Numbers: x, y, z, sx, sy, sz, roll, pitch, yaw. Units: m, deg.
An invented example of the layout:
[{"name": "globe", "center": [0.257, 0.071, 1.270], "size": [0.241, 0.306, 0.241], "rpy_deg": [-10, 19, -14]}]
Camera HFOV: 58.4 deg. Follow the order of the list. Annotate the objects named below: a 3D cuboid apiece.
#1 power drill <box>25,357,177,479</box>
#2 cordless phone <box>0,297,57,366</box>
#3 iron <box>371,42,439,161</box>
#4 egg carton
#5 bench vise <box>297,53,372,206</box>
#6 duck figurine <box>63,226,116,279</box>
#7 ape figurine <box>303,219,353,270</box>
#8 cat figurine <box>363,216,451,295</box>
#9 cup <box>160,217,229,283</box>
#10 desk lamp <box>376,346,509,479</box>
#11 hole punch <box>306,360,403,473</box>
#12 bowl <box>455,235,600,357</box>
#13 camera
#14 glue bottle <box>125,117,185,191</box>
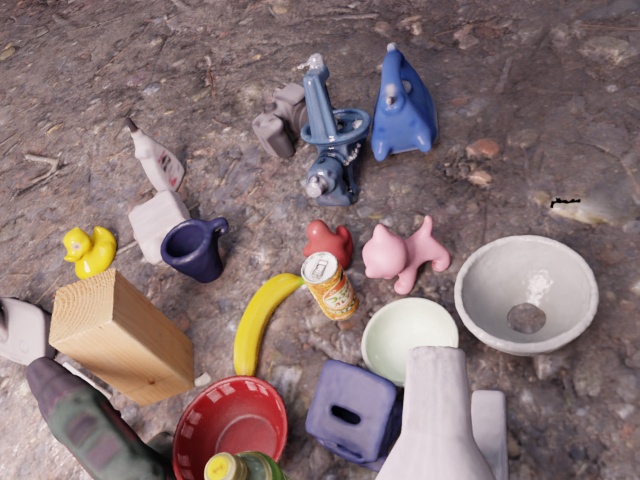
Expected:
[{"name": "power drill", "center": [-0.247, 0.250, 0.703], "size": [0.228, 0.209, 0.076], "rpy_deg": [28, 68, 37]}, {"name": "cordless phone", "center": [-0.520, 0.125, 0.935], "size": [0.147, 0.185, 0.094], "rpy_deg": [5, 56, 26]}, {"name": "iron", "center": [0.135, -0.264, 1.002], "size": [0.118, 0.142, 0.258], "rpy_deg": [-9, 50, 16]}, {"name": "egg carton", "center": [-0.281, -0.023, 1.031], "size": [0.107, 0.070, 0.150], "rpy_deg": [-34, 48, -5]}, {"name": "bench vise", "center": [0.022, -0.173, 0.923], "size": [0.121, 0.220, 0.207], "rpy_deg": [-13, 49, 13]}, {"name": "duck figurine", "center": [-0.431, 0.011, 1.056], "size": [0.077, 0.086, 0.104], "rpy_deg": [1, 54, 24]}, {"name": "ape figurine", "center": [0.008, 0.003, 0.873], "size": [0.077, 0.092, 0.076], "rpy_deg": [-18, 49, 9]}, {"name": "cat figurine", "center": [0.113, 0.015, 0.803], "size": [0.128, 0.118, 0.067], "rpy_deg": [-35, 48, -6]}, {"name": "cup", "center": [-0.189, 0.019, 0.942], "size": [0.118, 0.095, 0.091], "rpy_deg": [-35, 48, -6]}, {"name": "desk lamp", "center": [0.126, 0.211, 0.575], "size": [0.117, 0.214, 0.203], "rpy_deg": [-4, 52, 20]}, {"name": "hole punch", "center": [0.042, 0.212, 0.692], "size": [0.108, 0.091, 0.101], "rpy_deg": [14, 60, 31]}, {"name": "bowl", "center": [0.256, 0.080, 0.719], "size": [0.167, 0.075, 0.167], "rpy_deg": [-11, 50, 14]}, {"name": "camera", "center": [-0.037, -0.227, 1.072], "size": [0.136, 0.101, 0.143], "rpy_deg": [30, 69, 37]}, {"name": "glue bottle", "center": [-0.321, -0.165, 1.092], "size": [0.037, 0.174, 0.078], "rpy_deg": [-5, 52, 19]}]
